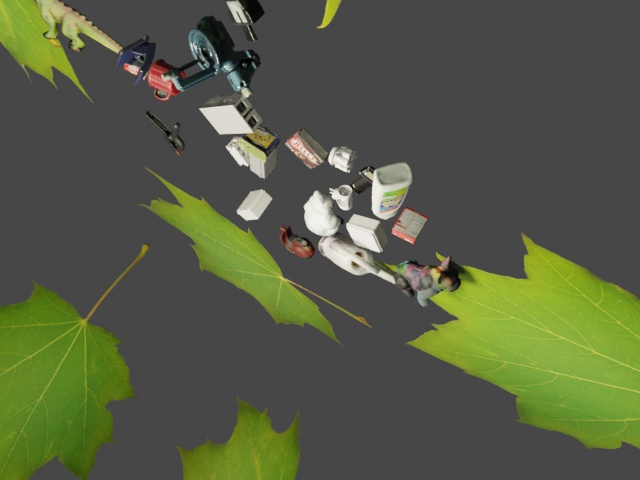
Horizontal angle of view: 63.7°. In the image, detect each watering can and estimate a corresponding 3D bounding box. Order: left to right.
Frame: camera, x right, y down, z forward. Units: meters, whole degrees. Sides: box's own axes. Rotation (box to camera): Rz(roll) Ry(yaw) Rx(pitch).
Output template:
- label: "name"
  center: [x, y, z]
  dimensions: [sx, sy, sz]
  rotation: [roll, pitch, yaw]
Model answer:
- label: "watering can"
  center: [0.133, 0.070, 1.831]
  dimensions: [0.227, 0.104, 0.343]
  rotation: [31, 180, 42]

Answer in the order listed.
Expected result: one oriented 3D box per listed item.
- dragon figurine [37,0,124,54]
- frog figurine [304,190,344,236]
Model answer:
- label: "dragon figurine"
  center: [-0.788, -0.729, 1.604]
  dimensions: [0.410, 0.125, 0.238]
  rotation: [20, 152, -5]
- label: "frog figurine"
  center: [0.005, -0.086, 1.708]
  dimensions: [0.139, 0.123, 0.157]
  rotation: [48, 174, 21]
